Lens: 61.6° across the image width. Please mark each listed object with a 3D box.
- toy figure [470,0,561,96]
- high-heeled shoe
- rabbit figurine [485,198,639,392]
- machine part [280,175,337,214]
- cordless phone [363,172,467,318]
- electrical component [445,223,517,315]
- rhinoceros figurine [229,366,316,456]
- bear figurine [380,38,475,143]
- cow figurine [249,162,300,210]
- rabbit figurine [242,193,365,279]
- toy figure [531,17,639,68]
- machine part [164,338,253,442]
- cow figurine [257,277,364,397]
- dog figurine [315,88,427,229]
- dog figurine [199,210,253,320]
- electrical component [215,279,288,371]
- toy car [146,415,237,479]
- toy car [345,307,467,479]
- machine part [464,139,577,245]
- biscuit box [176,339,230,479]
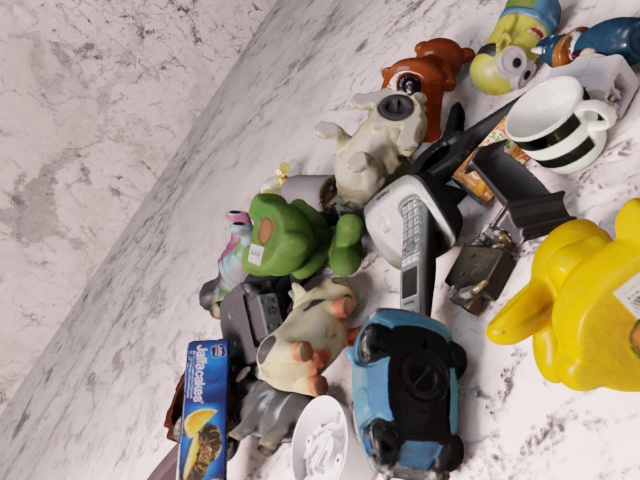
[{"bbox_3d":[0.279,-0.285,0.755,0.180,0.082,0.089,-64,10,-8],"label":"toy figure"},{"bbox_3d":[-0.041,0.070,0.879,0.086,0.145,0.248,38,119,48],"label":"high-heeled shoe"},{"bbox_3d":[0.222,0.046,0.432,0.162,0.122,0.173,-53,10,20],"label":"rabbit figurine"},{"bbox_3d":[-0.007,-0.080,0.967,0.079,0.079,0.243,-57,25,-10],"label":"machine part"},{"bbox_3d":[0.105,0.025,0.643,0.146,0.089,0.184,142,141,-61],"label":"cordless phone"},{"bbox_3d":[0.172,0.028,0.577,0.102,0.045,0.078,-55,28,-5],"label":"electrical component"},{"bbox_3d":[-0.062,0.215,0.692,0.190,0.073,0.112,-5,54,56],"label":"rhinoceros figurine"},{"bbox_3d":[0.171,-0.253,0.875,0.196,0.120,0.131,-45,-33,-53],"label":"bear figurine"},{"bbox_3d":[-0.110,-0.079,1.143,0.098,0.068,0.167,-21,37,56],"label":"cow figurine"},{"bbox_3d":[-0.002,-0.002,0.763,0.159,0.170,0.121,-2,82,53],"label":"rabbit figurine"},{"bbox_3d":[0.319,-0.228,0.643,0.155,0.064,0.057,-147,56,-68],"label":"toy figure"},{"bbox_3d":[-0.178,0.245,0.866,0.179,0.056,0.179,-40,28,26],"label":"machine part"},{"bbox_3d":[-0.011,0.115,0.691,0.127,0.085,0.195,-9,23,36],"label":"cow figurine"},{"bbox_3d":[0.087,-0.109,0.784,0.172,0.190,0.121,-25,60,-3],"label":"dog figurine"},{"bbox_3d":[-0.114,0.060,0.952,0.109,0.191,0.219,-130,44,-61],"label":"dog figurine"},{"bbox_3d":[-0.096,0.122,0.782,0.134,0.058,0.115,-37,65,50],"label":"electrical component"},{"bbox_3d":[-0.206,0.330,0.769,0.202,0.089,0.053,-50,27,8],"label":"toy car"},{"bbox_3d":[0.077,0.156,0.527,0.103,0.109,0.162,124,154,-55],"label":"toy car"},{"bbox_3d":[0.204,-0.052,0.568,0.084,0.039,0.139,-15,49,-8],"label":"machine part"},{"bbox_3d":[-0.150,0.232,0.705,0.062,0.059,0.203,99,168,-52],"label":"biscuit box"}]
